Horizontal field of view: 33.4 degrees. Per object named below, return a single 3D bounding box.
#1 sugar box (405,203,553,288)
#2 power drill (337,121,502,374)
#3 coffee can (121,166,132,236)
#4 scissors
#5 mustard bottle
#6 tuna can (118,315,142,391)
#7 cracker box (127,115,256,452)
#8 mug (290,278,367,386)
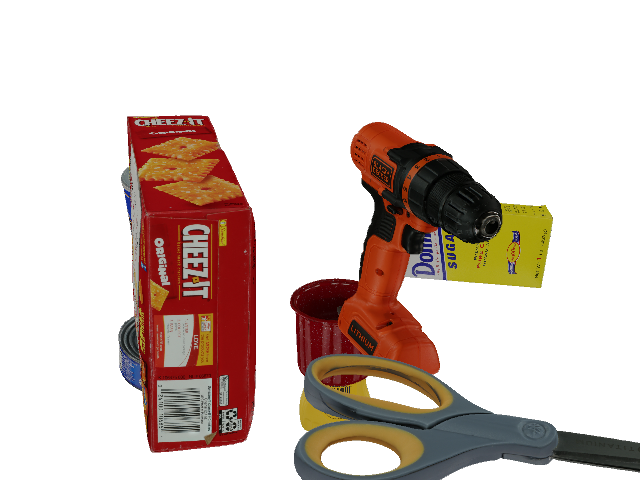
[{"bbox_3d":[0.174,0.001,1.245,0.176,0.093,0.048,3,22,-2],"label":"sugar box"},{"bbox_3d":[0.074,0.015,0.859,0.057,0.188,0.185,-3,26,-26],"label":"power drill"},{"bbox_3d":[-0.147,-0.009,1.119,0.103,0.140,0.103,-4,27,2],"label":"coffee can"},{"bbox_3d":[0.077,0.094,0.450,0.202,0.016,0.096,16,34,23],"label":"scissors"},{"bbox_3d":[0.021,0.158,1.411,0.096,0.192,0.058,-1,16,-5],"label":"mustard bottle"},{"bbox_3d":[-0.132,0.097,0.927,0.086,0.034,0.086,5,31,-3],"label":"tuna can"},{"bbox_3d":[-0.093,0.018,0.737,0.072,0.164,0.214,-3,22,-11],"label":"cracker box"},{"bbox_3d":[0.028,0.095,1.103,0.117,0.081,0.093,-7,26,-12],"label":"mug"}]
